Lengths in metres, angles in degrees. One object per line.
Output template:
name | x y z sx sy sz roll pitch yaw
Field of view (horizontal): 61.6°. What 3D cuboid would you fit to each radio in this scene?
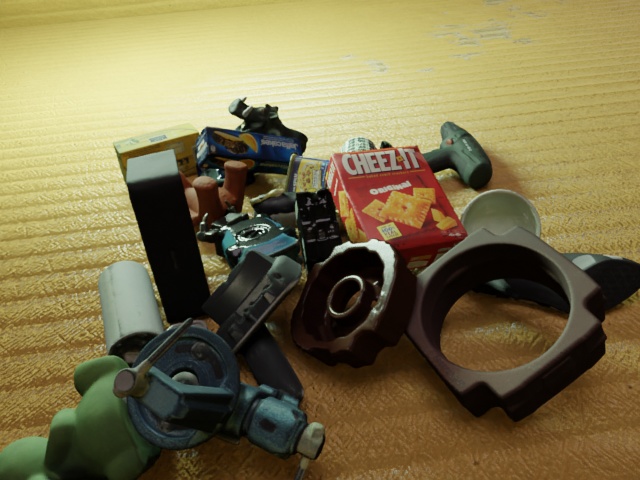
radio | -0.216 -0.007 0.779 0.073 0.229 0.131 -12 31 -13

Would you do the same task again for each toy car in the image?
toy car | -0.092 0.028 0.820 0.109 0.102 0.162 -21 24 -20

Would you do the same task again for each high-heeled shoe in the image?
high-heeled shoe | 0.333 0.046 0.786 0.249 0.086 0.145 -4 20 -12

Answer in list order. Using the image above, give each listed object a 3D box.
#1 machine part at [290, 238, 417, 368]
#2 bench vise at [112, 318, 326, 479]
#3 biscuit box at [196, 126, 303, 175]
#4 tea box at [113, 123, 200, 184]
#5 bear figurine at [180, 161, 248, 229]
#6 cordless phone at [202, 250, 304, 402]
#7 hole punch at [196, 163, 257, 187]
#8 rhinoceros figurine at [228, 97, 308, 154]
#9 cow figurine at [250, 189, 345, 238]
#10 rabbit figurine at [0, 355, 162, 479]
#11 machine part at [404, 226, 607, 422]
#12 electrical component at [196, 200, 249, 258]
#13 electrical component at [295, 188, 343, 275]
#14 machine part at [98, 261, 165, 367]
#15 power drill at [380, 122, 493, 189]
machine part | 0.043 0.081 0.697 0.179 0.056 0.179 -31 38 28
bench vise | -0.108 0.159 0.519 0.224 0.240 0.129 32 79 21
biscuit box | -0.133 -0.169 1.041 0.202 0.063 0.059 0 70 -31
tea box | -0.338 -0.176 1.140 0.170 0.098 0.068 -19 38 -23
bear figurine | -0.237 -0.093 0.990 0.196 0.131 0.120 24 39 26
cordless phone | -0.056 0.114 0.678 0.146 0.088 0.184 -49 50 10
hole punch | -0.196 -0.154 1.119 0.116 0.092 0.142 16 24 -27
rhinoceros figurine | -0.109 -0.224 1.122 0.190 0.112 0.073 26 23 -32
cow figurine | -0.033 -0.050 0.930 0.167 0.098 0.068 -10 29 -8
rabbit figurine | -0.258 0.235 0.568 0.170 0.121 0.159 -26 44 1
machine part | 0.216 0.096 0.649 0.201 0.087 0.202 -38 44 -1
electrical component | -0.160 -0.017 0.913 0.045 0.078 0.102 16 40 29
electrical component | -0.002 -0.003 0.829 0.058 0.134 0.115 -10 -7 -3
machine part | -0.265 0.104 0.755 0.079 0.079 0.243 -17 37 -18
power drill | 0.229 -0.172 1.100 0.207 0.085 0.232 -6 37 -15
